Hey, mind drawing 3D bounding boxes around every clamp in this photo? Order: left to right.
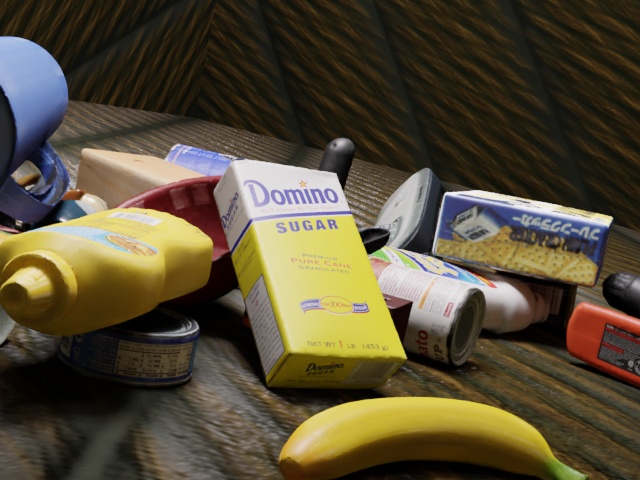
[{"bbox_3d":[-0.006,0.001,0.867,0.039,0.120,0.171,7,42,40],"label":"clamp"}]

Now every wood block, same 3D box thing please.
[{"bbox_3d":[-0.155,-0.025,1.037,0.090,0.090,0.206,4,11,-38],"label":"wood block"}]

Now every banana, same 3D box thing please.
[{"bbox_3d":[0.057,0.111,0.591,0.197,0.037,0.070,7,9,-27],"label":"banana"}]

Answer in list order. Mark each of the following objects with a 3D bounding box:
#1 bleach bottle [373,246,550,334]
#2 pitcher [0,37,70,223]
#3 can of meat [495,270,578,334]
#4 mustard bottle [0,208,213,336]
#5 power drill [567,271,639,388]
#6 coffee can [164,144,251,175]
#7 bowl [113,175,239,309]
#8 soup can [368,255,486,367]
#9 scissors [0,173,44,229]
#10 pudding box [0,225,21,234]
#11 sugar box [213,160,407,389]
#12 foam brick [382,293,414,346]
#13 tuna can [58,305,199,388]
[{"bbox_3d":[0.104,0.046,1.017,0.250,0.068,0.103,10,14,-24],"label":"bleach bottle"},{"bbox_3d":[-0.287,-0.104,0.914,0.145,0.149,0.243,-2,15,1],"label":"pitcher"},{"bbox_3d":[0.224,0.057,1.131,0.084,0.057,0.102,11,8,9],"label":"can of meat"},{"bbox_3d":[-0.135,0.018,0.630,0.096,0.058,0.191,11,8,10],"label":"mustard bottle"},{"bbox_3d":[0.312,0.079,0.998,0.187,0.057,0.185,-10,23,-44],"label":"power drill"},{"bbox_3d":[-0.102,-0.043,1.186,0.140,0.103,0.102,13,8,10],"label":"coffee can"},{"bbox_3d":[-0.107,0.008,0.864,0.162,0.055,0.162,-10,29,5],"label":"bowl"},{"bbox_3d":[0.076,0.058,0.876,0.102,0.068,0.068,17,10,28],"label":"soup can"},{"bbox_3d":[-0.274,-0.024,0.979,0.096,0.016,0.202,-34,30,-24],"label":"scissors"},{"bbox_3d":[-0.264,0.011,0.813,0.090,0.039,0.113,16,9,28],"label":"pudding box"},{"bbox_3d":[-0.011,0.021,0.755,0.093,0.048,0.176,6,49,-31],"label":"sugar box"},{"bbox_3d":[0.024,0.063,0.819,0.078,0.051,0.053,15,9,19],"label":"foam brick"},{"bbox_3d":[-0.120,0.063,0.676,0.086,0.034,0.086,12,8,-2],"label":"tuna can"}]
